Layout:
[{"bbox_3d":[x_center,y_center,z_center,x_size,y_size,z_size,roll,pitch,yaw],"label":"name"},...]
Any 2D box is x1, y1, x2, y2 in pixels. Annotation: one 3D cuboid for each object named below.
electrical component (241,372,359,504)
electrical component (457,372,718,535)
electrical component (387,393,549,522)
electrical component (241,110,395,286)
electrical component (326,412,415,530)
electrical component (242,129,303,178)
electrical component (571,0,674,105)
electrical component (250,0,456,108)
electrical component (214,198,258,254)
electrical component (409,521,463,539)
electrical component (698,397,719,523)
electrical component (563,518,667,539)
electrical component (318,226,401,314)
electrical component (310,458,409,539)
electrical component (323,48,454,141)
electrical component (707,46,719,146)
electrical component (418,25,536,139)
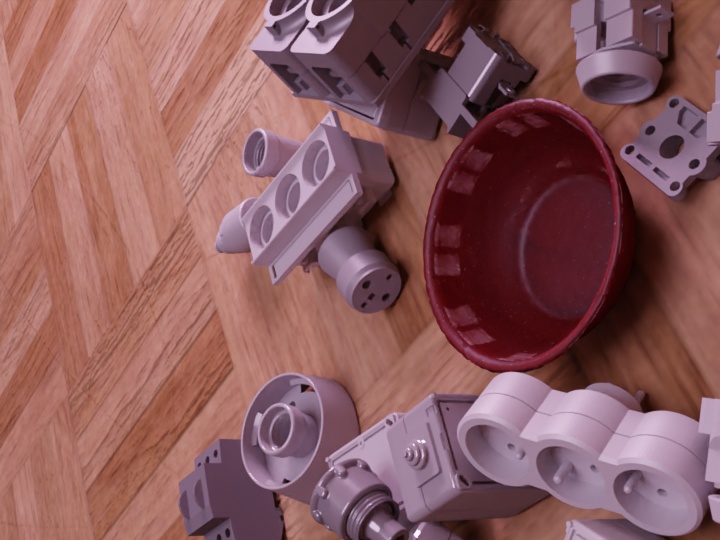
[{"bbox_3d":[-0.044,0.130,0.832,0.099,0.064,0.099,-20,60,38],"label":"electrical component"},{"bbox_3d":[0.129,0.086,0.582,0.138,0.074,0.052,12,131,34],"label":"electrical component"},{"bbox_3d":[0.060,0.114,0.645,0.061,0.096,0.061,-46,49,44],"label":"electrical component"},{"bbox_3d":[-0.032,-0.052,0.834,0.121,0.063,0.078,-45,49,39],"label":"electrical component"},{"bbox_3d":[0.025,0.142,0.717,0.096,0.061,0.061,-41,52,41],"label":"electrical component"},{"bbox_3d":[-0.070,-0.095,0.908,0.040,0.046,0.040,-15,71,51],"label":"electrical component"},{"bbox_3d":[0.149,-0.129,0.618,0.066,0.048,0.055,-16,63,51],"label":"electrical component"},{"bbox_3d":[0.016,-0.206,0.733,0.105,0.060,0.186,19,70,54],"label":"electrical component"},{"bbox_3d":[-0.104,-0.034,0.947,0.078,0.040,0.040,-30,60,48],"label":"electrical component"},{"bbox_3d":[0.038,0.220,0.690,0.074,0.052,0.138,36,131,6],"label":"electrical component"},{"bbox_3d":[0.195,0.093,0.501,0.078,0.058,0.057,2,82,54],"label":"electrical component"},{"bbox_3d":[0.141,0.170,0.553,0.096,0.061,0.061,28,106,52],"label":"electrical component"},{"bbox_3d":[0.000,0.000,0.795,0.055,0.045,0.045,52,124,45],"label":"electrical component"},{"bbox_3d":[0.004,0.148,0.655,0.062,0.048,0.048,33,110,42],"label":"electrical component"},{"bbox_3d":[0.015,-0.140,0.789,0.096,0.061,0.061,34,110,51],"label":"electrical component"},{"bbox_3d":[0.203,-0.092,0.537,0.066,0.048,0.055,2,92,54],"label":"electrical component"},{"bbox_3d":[0.079,-0.123,0.715,0.063,0.042,0.081,-57,43,24],"label":"electrical component"}]
